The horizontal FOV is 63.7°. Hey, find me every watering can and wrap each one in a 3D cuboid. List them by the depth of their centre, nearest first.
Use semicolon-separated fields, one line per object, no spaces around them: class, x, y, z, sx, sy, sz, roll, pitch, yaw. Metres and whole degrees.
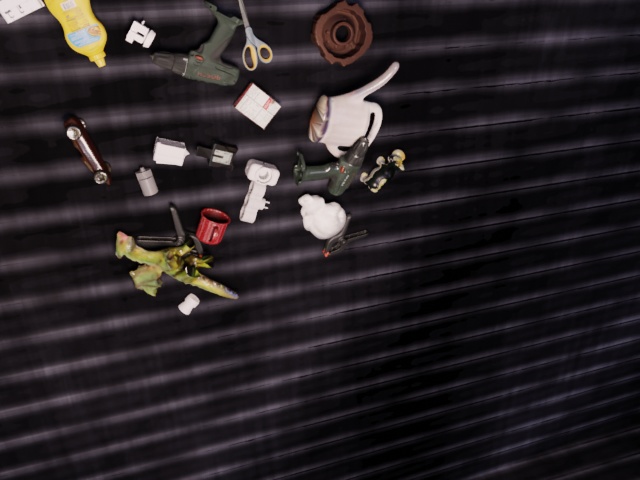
watering can;0.091;-0.388;1.538;0.224;0.106;0.340;2;132;-22

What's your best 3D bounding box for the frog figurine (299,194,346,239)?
frog figurine;0.005;-0.084;1.666;0.137;0.126;0.156;-21;134;14

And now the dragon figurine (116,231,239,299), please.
dragon figurine;-0.465;0.107;1.602;0.241;0.125;0.403;-21;128;24
